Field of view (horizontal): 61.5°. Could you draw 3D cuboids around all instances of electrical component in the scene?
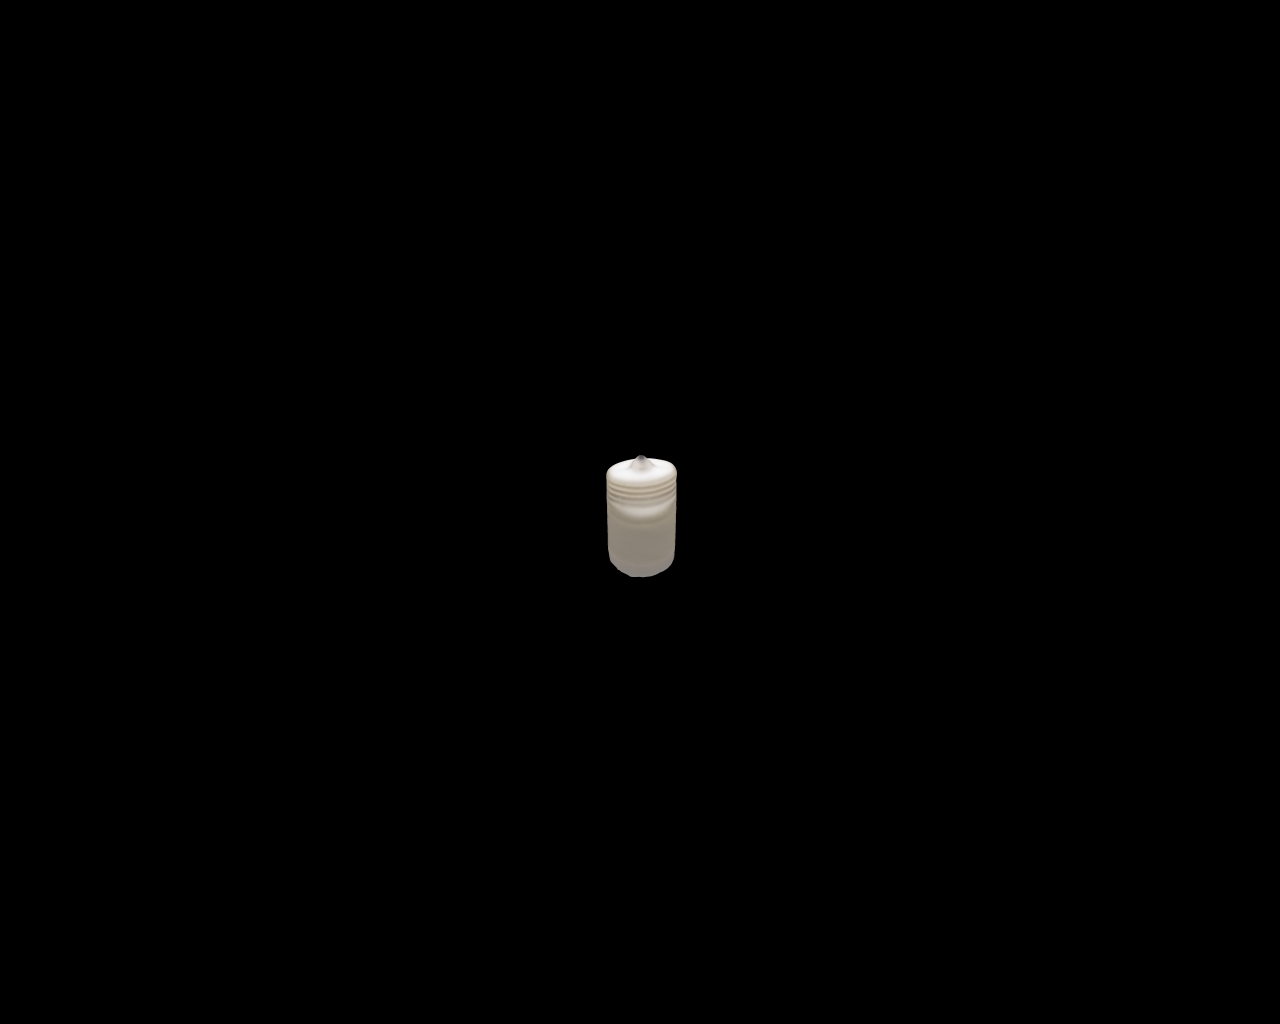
[{"bbox_3d":[0.001,-0.003,0.650,0.043,0.080,0.043,0,40,0],"label":"electrical component"}]
